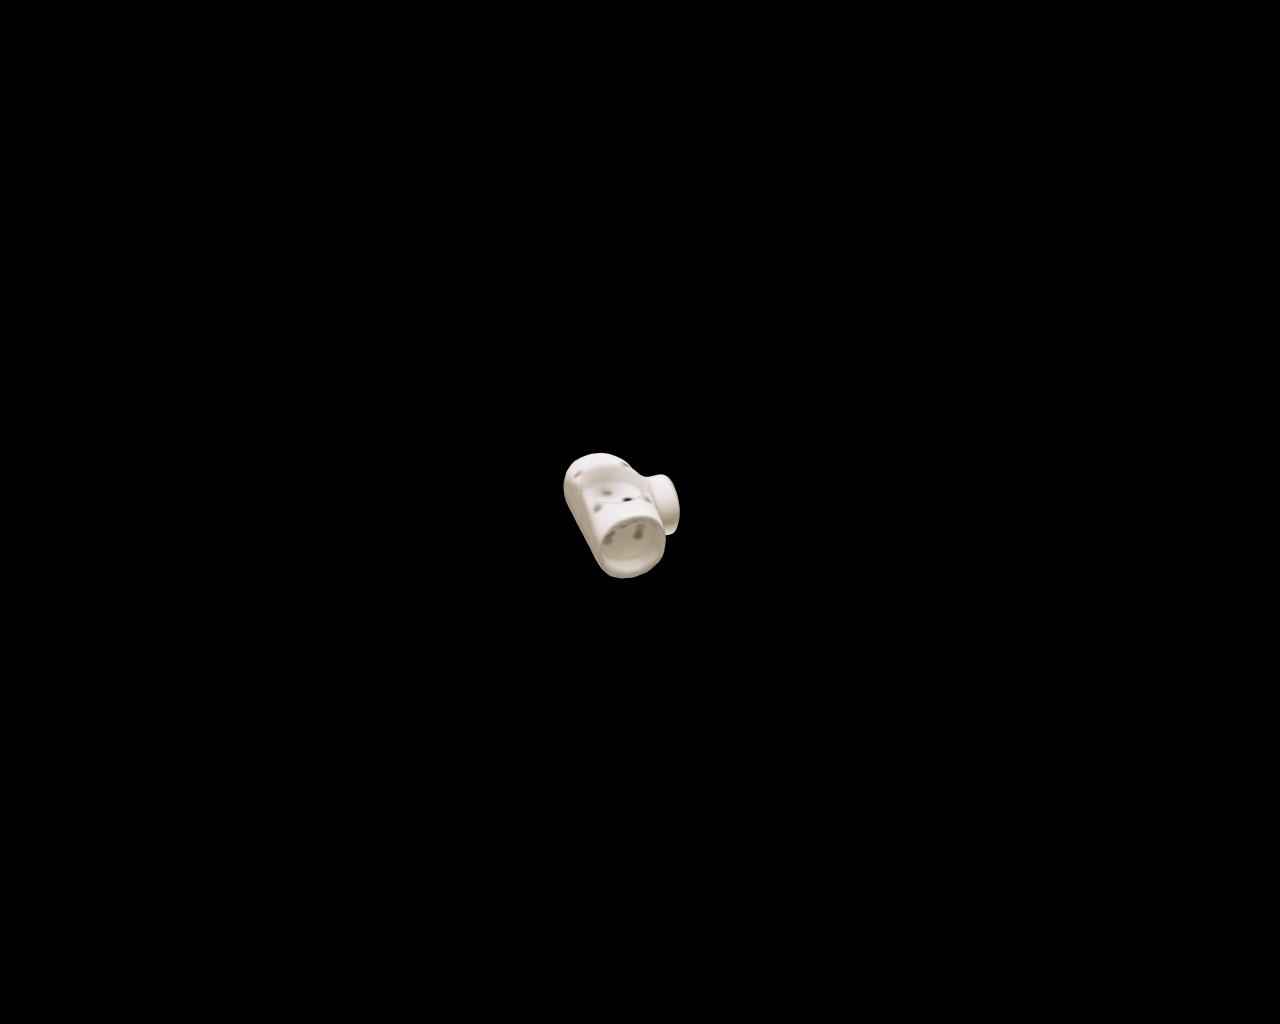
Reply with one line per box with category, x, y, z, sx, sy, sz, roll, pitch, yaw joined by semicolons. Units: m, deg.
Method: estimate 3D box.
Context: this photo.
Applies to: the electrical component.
electrical component;0.001;-0.003;0.650;0.079;0.044;0.077;-10;35;-15
